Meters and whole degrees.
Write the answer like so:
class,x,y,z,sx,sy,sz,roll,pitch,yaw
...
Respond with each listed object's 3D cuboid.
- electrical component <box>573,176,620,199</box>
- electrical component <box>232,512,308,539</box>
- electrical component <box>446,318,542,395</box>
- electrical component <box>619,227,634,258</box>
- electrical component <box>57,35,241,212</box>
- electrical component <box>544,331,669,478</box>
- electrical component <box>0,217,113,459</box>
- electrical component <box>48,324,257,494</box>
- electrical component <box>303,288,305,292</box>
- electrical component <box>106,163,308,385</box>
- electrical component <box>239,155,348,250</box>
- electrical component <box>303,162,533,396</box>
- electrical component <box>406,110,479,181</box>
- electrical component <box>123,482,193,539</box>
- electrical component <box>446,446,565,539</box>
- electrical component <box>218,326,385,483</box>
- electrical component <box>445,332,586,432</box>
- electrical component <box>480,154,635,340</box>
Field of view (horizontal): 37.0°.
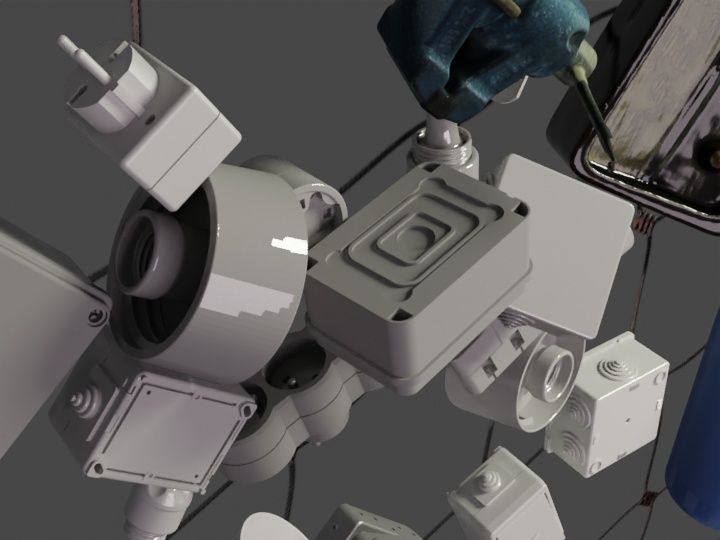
class,x,y,z,sx,sy,sz,roll,pitch,yaw
electrical component,0.141,-0.039,0.723,0.055,0.045,0.045,-18,128,-30
electrical component,-0.054,0.214,0.693,0.064,0.099,0.099,-51,138,8
electrical component,0.084,0.027,0.715,0.089,0.050,0.055,-44,138,-8
electrical component,0.162,-0.013,0.763,0.065,0.044,0.044,-37,136,-22
electrical component,-0.104,-0.075,0.475,0.047,0.066,0.076,-48,137,-4
electrical component,0.201,0.110,0.872,0.100,0.048,0.099,-22,129,-28
electrical component,-0.187,0.026,0.478,0.108,0.056,0.109,-52,137,0
electrical component,-0.116,0.071,0.566,0.096,0.061,0.061,23,102,-46
electrical component,0.000,0.000,0.631,0.062,0.043,0.043,-8,122,-39
electrical component,-0.082,-0.003,0.516,0.060,0.108,0.108,15,107,-39
electrical component,-0.042,-0.030,0.571,0.055,0.047,0.055,-22,129,-29
electrical component,0.031,0.003,0.571,0.113,0.078,0.057,-39,142,-30
electrical component,0.048,-0.066,0.627,0.043,0.043,0.062,-24,129,-27
electrical component,-0.122,0.144,0.630,0.035,0.035,0.061,10,112,-44
electrical component,0.116,0.191,0.845,0.062,0.061,0.096,-39,136,-14
electrical component,-0.029,0.079,0.652,0.138,0.052,0.073,-37,135,-16
electrical component,0.116,0.067,0.778,0.099,0.064,0.099,-29,130,-41
electrical component,0.108,-0.012,0.658,0.100,0.048,0.099,21,81,-12
